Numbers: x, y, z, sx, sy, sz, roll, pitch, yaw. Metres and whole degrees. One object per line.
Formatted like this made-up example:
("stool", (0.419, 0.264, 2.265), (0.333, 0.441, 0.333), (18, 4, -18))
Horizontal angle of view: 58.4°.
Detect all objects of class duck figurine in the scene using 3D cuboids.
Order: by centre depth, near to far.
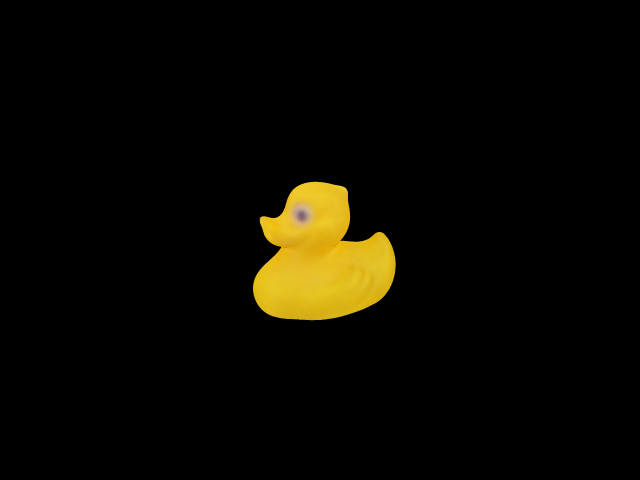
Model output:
("duck figurine", (0.004, 0.001, 0.400), (0.105, 0.086, 0.077), (-8, 23, -18))
